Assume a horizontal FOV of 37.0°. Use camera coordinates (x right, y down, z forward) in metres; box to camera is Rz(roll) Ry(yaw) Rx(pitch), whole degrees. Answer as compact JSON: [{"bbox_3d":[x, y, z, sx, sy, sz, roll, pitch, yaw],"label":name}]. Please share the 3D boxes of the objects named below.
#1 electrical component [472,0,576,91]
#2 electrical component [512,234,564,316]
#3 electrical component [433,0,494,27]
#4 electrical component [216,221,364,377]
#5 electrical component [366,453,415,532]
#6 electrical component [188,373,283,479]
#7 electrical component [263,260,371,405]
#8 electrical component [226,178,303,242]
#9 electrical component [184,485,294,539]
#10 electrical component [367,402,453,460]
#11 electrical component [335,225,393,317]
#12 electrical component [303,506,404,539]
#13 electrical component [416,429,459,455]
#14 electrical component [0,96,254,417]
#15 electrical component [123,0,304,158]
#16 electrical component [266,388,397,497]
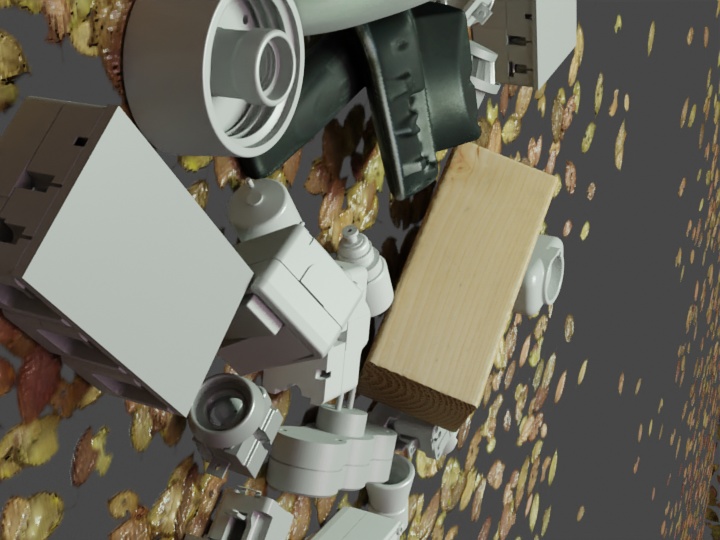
[{"bbox_3d":[0.145,-0.268,0.950,0.105,0.060,0.186,-49,141,-45],"label":"electrical component"},{"bbox_3d":[0.175,0.003,1.118,0.095,0.059,0.053,-46,139,-47],"label":"electrical component"},{"bbox_3d":[0.079,-0.219,0.848,0.048,0.066,0.055,-48,169,19],"label":"electrical component"},{"bbox_3d":[-0.058,0.022,0.637,0.061,0.096,0.061,48,52,-23],"label":"electrical component"},{"bbox_3d":[0.024,0.195,0.920,0.044,0.044,0.065,-45,143,-48],"label":"electrical component"},{"bbox_3d":[-0.079,0.095,0.671,0.055,0.048,0.066,72,38,-56],"label":"electrical component"},{"bbox_3d":[-0.029,0.040,0.742,0.056,0.050,0.089,-17,115,-60],"label":"electrical component"},{"bbox_3d":[-0.055,-0.023,0.677,0.040,0.040,0.078,-63,150,-28],"label":"electrical component"},{"bbox_3d":[-0.076,0.181,0.714,0.063,0.042,0.081,-69,153,-23],"label":"electrical component"},{"bbox_3d":[0.046,0.128,0.909,0.081,0.064,0.042,-54,145,-40],"label":"electrical component"},{"bbox_3d":[0.000,0.000,0.793,0.040,0.040,0.078,-57,146,-37],"label":"electrical component"},{"bbox_3d":[-0.008,0.232,0.855,0.096,0.061,0.061,-27,126,-66],"label":"electrical component"},{"bbox_3d":[0.072,0.136,0.988,0.062,0.048,0.048,-57,147,-48],"label":"electrical component"},{"bbox_3d":[-0.124,-0.003,0.523,0.089,0.062,0.150,-67,151,-22],"label":"electrical component"},{"bbox_3d":[-0.071,-0.112,0.586,0.108,0.060,0.108,-34,129,-55],"label":"electrical component"},{"bbox_3d":[-0.015,0.121,0.798,0.138,0.052,0.073,9,92,-64],"label":"electrical component"}]
